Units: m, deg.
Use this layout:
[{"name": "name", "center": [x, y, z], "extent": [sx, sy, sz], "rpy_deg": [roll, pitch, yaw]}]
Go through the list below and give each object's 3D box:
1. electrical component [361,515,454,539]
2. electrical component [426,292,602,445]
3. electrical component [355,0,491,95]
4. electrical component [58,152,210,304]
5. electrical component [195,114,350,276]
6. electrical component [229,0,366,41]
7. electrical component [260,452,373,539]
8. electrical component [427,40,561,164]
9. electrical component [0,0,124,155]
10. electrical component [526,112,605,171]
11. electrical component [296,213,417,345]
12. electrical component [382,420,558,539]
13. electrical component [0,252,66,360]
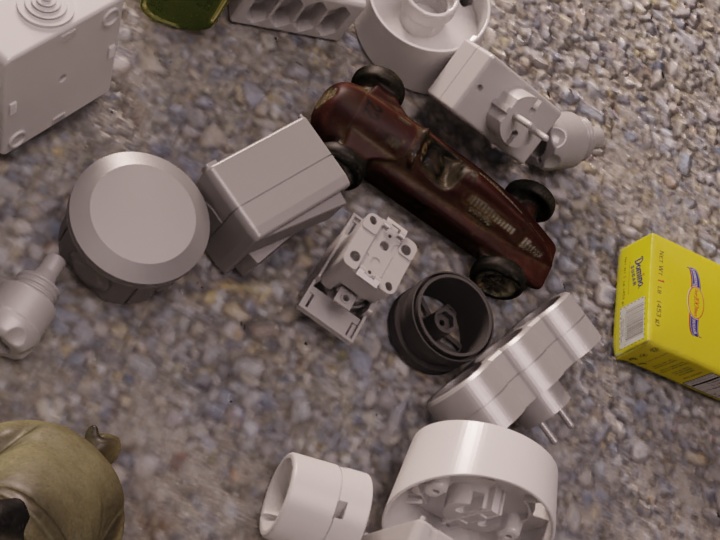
[{"name": "electrical component", "center": [0.031, 0.181, 0.593], "extent": [0.062, 0.096, 0.061], "rpy_deg": [35, 59, -11]}, {"name": "electrical component", "center": [0.112, 0.079, 0.705], "extent": [0.138, 0.052, 0.073], "rpy_deg": [-35, 88, -34]}, {"name": "electrical component", "center": [0.046, -0.182, 0.786], "extent": [0.099, 0.064, 0.099], "rpy_deg": [5, 66, -11]}, {"name": "electrical component", "center": [-0.131, -0.023, 0.618], "extent": [0.080, 0.051, 0.080], "rpy_deg": [11, 65, -24]}, {"name": "electrical component", "center": [-0.053, -0.046, 0.663], "extent": [0.096, 0.062, 0.061], "rpy_deg": [-34, 88, -34]}, {"name": "electrical component", "center": [-0.046, -0.208, 0.743], "extent": [0.083, 0.047, 0.075], "rpy_deg": [4, 68, -27]}, {"name": "electrical component", "center": [-0.026, 0.134, 0.609], "extent": [0.047, 0.055, 0.055], "rpy_deg": [23, 61, -14]}, {"name": "electrical component", "center": [0.104, -0.109, 0.746], "extent": [0.083, 0.047, 0.075], "rpy_deg": [29, 12, -38]}, {"name": "electrical component", "center": [-0.183, -0.122, 0.605], "extent": [0.048, 0.099, 0.100], "rpy_deg": [43, 56, 8]}, {"name": "electrical component", "center": [0.156, -0.097, 0.807], "extent": [0.062, 0.043, 0.043], "rpy_deg": [-8, 74, -32]}, {"name": "electrical component", "center": [0.000, 0.000, 0.672], "extent": [0.042, 0.064, 0.081], "rpy_deg": [35, 57, -9]}, {"name": "electrical component", "center": [0.067, 0.135, 0.634], "extent": [0.099, 0.099, 0.064], "rpy_deg": [30, 53, -15]}, {"name": "electrical component", "center": [-0.181, 0.017, 0.586], "extent": [0.035, 0.035, 0.061], "rpy_deg": [34, 56, -12]}]
